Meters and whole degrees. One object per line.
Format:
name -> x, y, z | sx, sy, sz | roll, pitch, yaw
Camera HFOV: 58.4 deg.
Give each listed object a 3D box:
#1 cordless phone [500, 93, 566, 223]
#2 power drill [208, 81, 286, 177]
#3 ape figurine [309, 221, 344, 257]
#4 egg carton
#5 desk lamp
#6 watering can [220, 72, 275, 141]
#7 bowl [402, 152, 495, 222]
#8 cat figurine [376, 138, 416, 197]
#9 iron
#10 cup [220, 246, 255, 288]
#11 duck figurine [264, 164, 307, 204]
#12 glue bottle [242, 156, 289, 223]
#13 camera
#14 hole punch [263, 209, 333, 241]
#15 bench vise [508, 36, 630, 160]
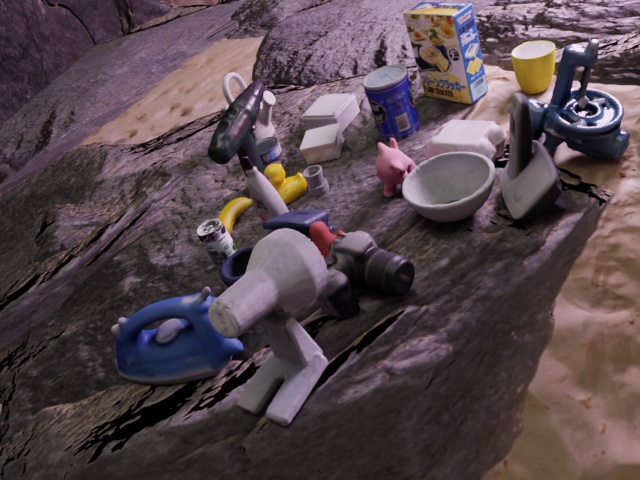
cordless phone -> 0.339, -0.136, 0.943 | 0.094, 0.185, 0.147 | -16, 37, 12
power drill -> -0.161, -0.225, 1.327 | 0.075, 0.209, 0.230 | 2, 44, 33
ape figurine -> 0.010, 0.004, 1.037 | 0.077, 0.092, 0.076 | -15, 37, 13
egg carton -> 0.288, -0.186, 1.136 | 0.149, 0.070, 0.107 | 12, 50, 40
desk lamp -> -0.065, 0.119, 0.830 | 0.117, 0.214, 0.203 | 6, 46, 36
watering can -> -0.195, -0.356, 1.525 | 0.172, 0.194, 0.101 | -16, 37, 13
bowl -> 0.236, -0.084, 1.032 | 0.167, 0.075, 0.167 | -16, 37, 12
cat figurine -> 0.145, -0.152, 1.134 | 0.067, 0.118, 0.128 | -9, 38, 21
iron -> -0.257, 0.157, 0.956 | 0.258, 0.142, 0.118 | -17, 36, 11
cup -> -0.117, 0.081, 1.011 | 0.091, 0.095, 0.117 | -21, 36, 5
duck figurine -> -0.087, -0.131, 1.270 | 0.104, 0.086, 0.077 | -22, 36, 3
glue bottle -> -0.120, -0.101, 1.176 | 0.077, 0.173, 0.037 | 15, 51, 41
camera -> 0.072, 0.052, 0.933 | 0.136, 0.101, 0.143 | 15, 51, 41
hole punch -> -0.043, -0.028, 1.109 | 0.108, 0.091, 0.101 | -1, 42, 29
bench vise -> 0.420, -0.238, 0.995 | 0.206, 0.220, 0.122 | 2, 44, 32
